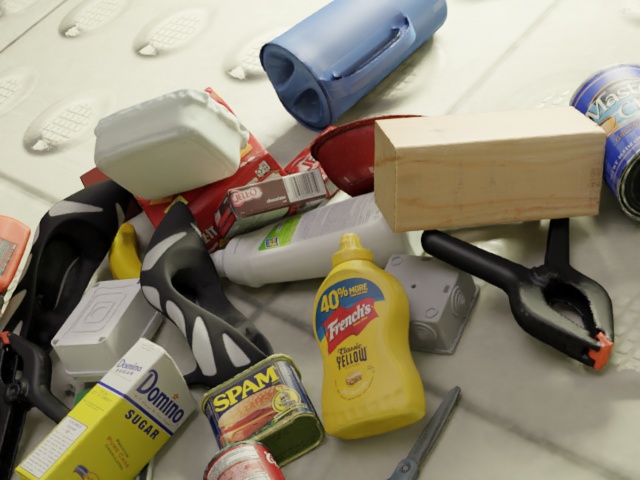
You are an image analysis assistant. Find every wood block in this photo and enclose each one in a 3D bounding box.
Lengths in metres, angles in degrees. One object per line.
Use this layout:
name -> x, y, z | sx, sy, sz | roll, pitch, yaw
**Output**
wood block -> 0.163, -0.072, 1.050 | 0.206, 0.090, 0.091 | -5, 24, -8

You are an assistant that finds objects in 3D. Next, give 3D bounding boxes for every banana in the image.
banana -> -0.215, 0.035, 1.282 | 0.069, 0.037, 0.198 | -24, 36, -27

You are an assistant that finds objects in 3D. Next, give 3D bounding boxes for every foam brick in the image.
foam brick -> -0.277, -0.061, 1.410 | 0.051, 0.053, 0.078 | -32, 38, -5

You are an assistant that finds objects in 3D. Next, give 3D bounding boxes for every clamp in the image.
clamp -> -0.309, 0.167, 1.145 | 0.120, 0.039, 0.171 | -22, 59, 12
clamp -> 0.197, 0.041, 0.996 | 0.164, 0.036, 0.210 | -7, 40, -15

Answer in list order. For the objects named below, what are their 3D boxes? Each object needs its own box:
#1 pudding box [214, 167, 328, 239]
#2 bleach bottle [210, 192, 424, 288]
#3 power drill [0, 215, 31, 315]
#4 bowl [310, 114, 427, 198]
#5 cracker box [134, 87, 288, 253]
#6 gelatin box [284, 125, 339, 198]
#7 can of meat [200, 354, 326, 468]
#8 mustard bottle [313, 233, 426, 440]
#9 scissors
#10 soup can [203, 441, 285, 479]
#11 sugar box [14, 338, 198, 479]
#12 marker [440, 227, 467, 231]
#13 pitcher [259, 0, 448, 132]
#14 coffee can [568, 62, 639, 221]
pudding box -> -0.057, -0.040, 1.203 | 0.113, 0.039, 0.090 | -13, -10, -19
bleach bottle -> -0.008, 0.001, 1.173 | 0.251, 0.068, 0.102 | -11, 28, 26
power drill -> -0.395, 0.056, 1.266 | 0.057, 0.188, 0.184 | 20, 44, -12
bowl -> 0.072, -0.084, 1.179 | 0.162, 0.162, 0.055 | -12, 73, 19
cracker box -> -0.148, -0.082, 1.325 | 0.164, 0.072, 0.214 | -40, 40, 0
gelatin box -> 0.011, -0.096, 1.296 | 0.089, 0.030, 0.073 | -44, 41, -20
can of meat -> -0.054, 0.171, 1.015 | 0.102, 0.057, 0.084 | -29, 41, -1
mustard bottle -> 0.039, 0.083, 0.998 | 0.096, 0.058, 0.191 | -23, 60, 31
scissors -> 0.057, 0.209, 0.938 | 0.096, 0.016, 0.201 | -3, 44, 28
soup can -> -0.055, 0.235, 0.934 | 0.068, 0.068, 0.102 | -32, 39, -5
sugar box -> -0.200, 0.189, 1.029 | 0.048, 0.093, 0.176 | 21, 57, 38
marker -> 0.178, -0.025, 1.127 | 0.121, 0.020, 0.020 | -8, 42, 23
pitcher -> 0.055, -0.257, 1.376 | 0.242, 0.145, 0.149 | -40, 74, -20
coffee can -> 0.318, -0.099, 1.059 | 0.103, 0.102, 0.140 | -23, 39, 6
